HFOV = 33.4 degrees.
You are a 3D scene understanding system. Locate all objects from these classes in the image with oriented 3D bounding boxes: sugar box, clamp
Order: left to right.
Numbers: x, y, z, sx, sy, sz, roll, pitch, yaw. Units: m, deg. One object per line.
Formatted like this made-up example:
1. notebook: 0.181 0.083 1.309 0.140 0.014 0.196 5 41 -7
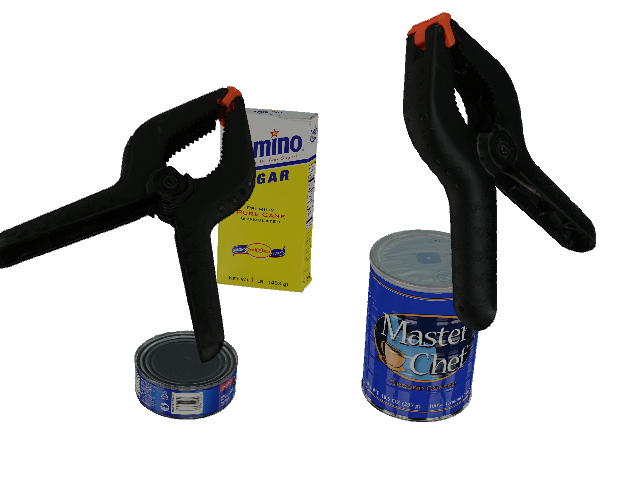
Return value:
1. clamp: -0.096 -0.021 0.729 0.164 0.209 0.036 30 -32 10
2. sugar box: -0.054 -0.041 1.065 0.093 0.176 0.048 5 16 11
3. clamp: 0.086 -0.038 0.595 0.039 0.171 0.120 -20 16 47

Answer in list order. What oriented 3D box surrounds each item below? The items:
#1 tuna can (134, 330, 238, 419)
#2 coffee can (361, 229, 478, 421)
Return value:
1. tuna can: -0.112 0.112 0.890 0.086 0.034 0.086 4 27 -2
2. coffee can: 0.091 0.075 0.953 0.103 0.140 0.103 2 28 -1
